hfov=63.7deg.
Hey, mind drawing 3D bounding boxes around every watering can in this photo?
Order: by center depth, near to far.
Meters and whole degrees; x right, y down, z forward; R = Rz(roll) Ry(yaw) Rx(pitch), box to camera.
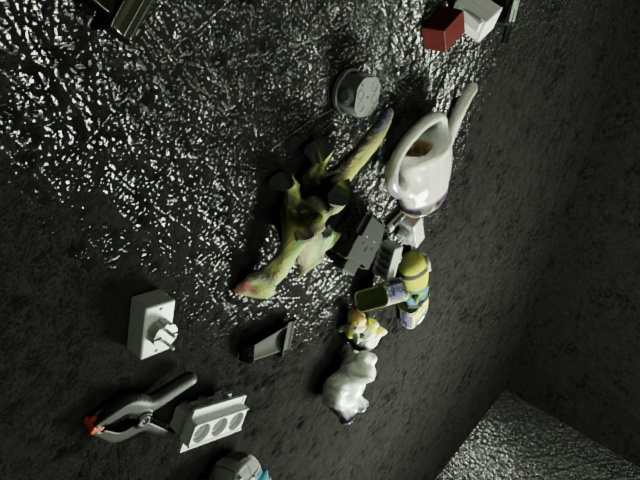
[{"bbox_3d":[0.255,-0.192,1.143,0.353,0.105,0.219,-42,142,-30],"label":"watering can"}]

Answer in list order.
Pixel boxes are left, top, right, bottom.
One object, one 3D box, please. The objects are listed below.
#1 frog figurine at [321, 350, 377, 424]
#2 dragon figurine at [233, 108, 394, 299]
[{"bbox_3d":[0.070,0.337,1.244,0.138,0.123,0.158,-2,104,-37],"label":"frog figurine"},{"bbox_3d":[0.003,-0.047,0.927,0.416,0.123,0.237,-43,160,-26],"label":"dragon figurine"}]
